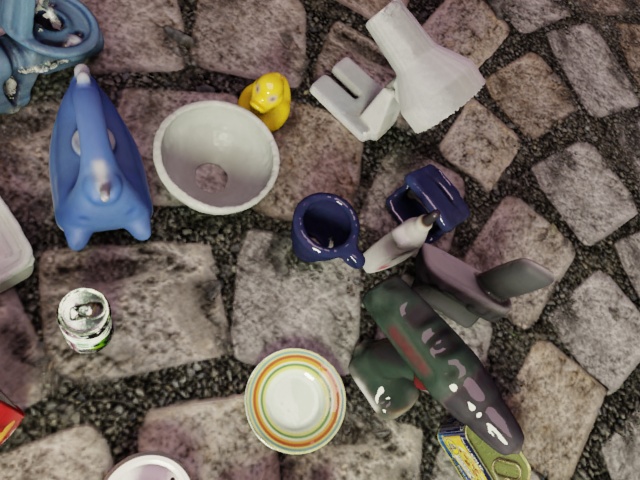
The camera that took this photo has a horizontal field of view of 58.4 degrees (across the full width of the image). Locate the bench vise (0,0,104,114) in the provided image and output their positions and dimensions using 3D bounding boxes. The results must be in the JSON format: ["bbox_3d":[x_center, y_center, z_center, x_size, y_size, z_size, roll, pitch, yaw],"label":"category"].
[{"bbox_3d":[-0.351,-0.254,0.689,0.121,0.219,0.207,30,63,-5],"label":"bench vise"}]

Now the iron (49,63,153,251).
[{"bbox_3d":[-0.281,-0.126,0.707,0.119,0.141,0.258,-11,73,-22],"label":"iron"}]

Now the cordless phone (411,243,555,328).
[{"bbox_3d":[0.219,0.042,0.784,0.148,0.185,0.094,26,64,-7],"label":"cordless phone"}]

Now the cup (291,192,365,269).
[{"bbox_3d":[0.007,0.003,0.779,0.118,0.095,0.092,46,63,3],"label":"cup"}]

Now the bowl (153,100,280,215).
[{"bbox_3d":[-0.143,-0.102,0.781,0.168,0.074,0.167,7,68,-16],"label":"bowl"}]

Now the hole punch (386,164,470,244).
[{"bbox_3d":[0.170,-0.061,0.861,0.101,0.091,0.108,-34,83,-26],"label":"hole punch"}]

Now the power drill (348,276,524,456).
[{"bbox_3d":[0.119,0.159,0.692,0.076,0.208,0.229,-32,82,-26],"label":"power drill"}]

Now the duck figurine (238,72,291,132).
[{"bbox_3d":[-0.076,-0.213,0.841,0.077,0.086,0.105,33,63,-4],"label":"duck figurine"}]

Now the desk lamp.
[{"bbox_3d":[0.109,-0.232,0.839,0.203,0.213,0.118,43,63,1],"label":"desk lamp"}]

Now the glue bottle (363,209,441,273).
[{"bbox_3d":[0.116,-0.003,0.774,0.078,0.173,0.037,-23,78,-25],"label":"glue bottle"}]
